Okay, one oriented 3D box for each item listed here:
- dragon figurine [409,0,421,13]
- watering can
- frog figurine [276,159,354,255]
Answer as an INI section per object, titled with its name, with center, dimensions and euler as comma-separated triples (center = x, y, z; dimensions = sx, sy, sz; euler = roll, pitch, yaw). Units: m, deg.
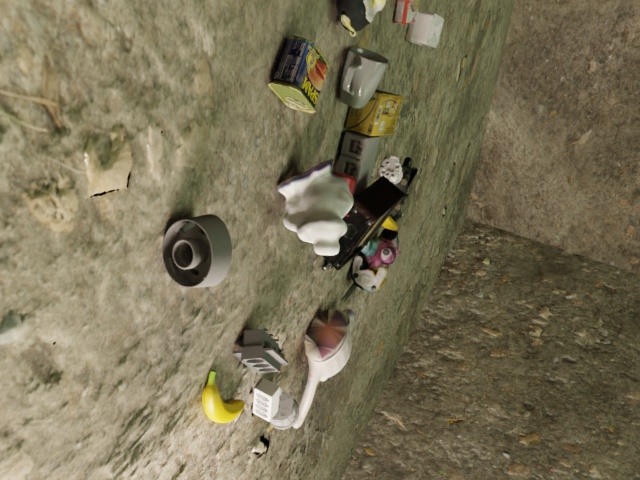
[dragon figurine]
center = 0.109, -0.549, 0.822
dimensions = 0.247, 0.123, 0.401
euler = -44, 137, -39
[watering can]
center = 0.008, 0.325, 1.387
dimensions = 0.354, 0.104, 0.219
euler = -59, 156, -27
[frog figurine]
center = 0.003, -0.048, 0.948
dimensions = 0.160, 0.138, 0.121
euler = 66, -21, 8
